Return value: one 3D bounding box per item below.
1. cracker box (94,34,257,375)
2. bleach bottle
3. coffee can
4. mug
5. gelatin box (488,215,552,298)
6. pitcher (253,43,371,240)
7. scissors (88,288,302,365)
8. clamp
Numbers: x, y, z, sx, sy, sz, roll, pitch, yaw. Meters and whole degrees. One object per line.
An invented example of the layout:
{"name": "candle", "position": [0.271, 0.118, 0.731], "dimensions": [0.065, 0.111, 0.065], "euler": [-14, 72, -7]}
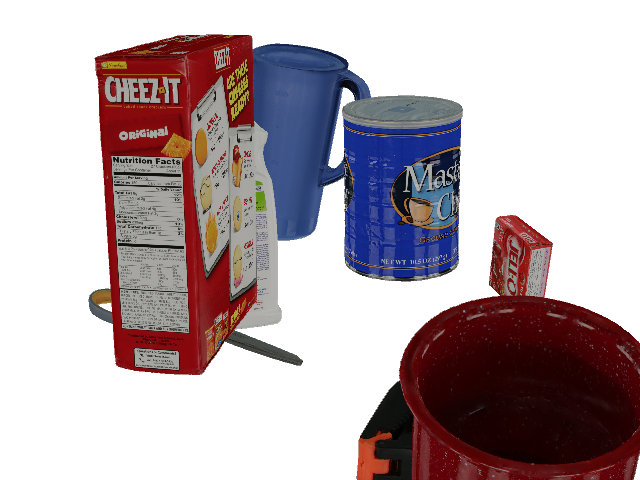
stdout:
{"name": "cracker box", "position": [-0.097, -0.033, 0.762], "dimensions": [0.072, 0.214, 0.164], "euler": [2, 15, 10]}
{"name": "bleach bottle", "position": [-0.088, -0.031, 1.167], "dimensions": [0.102, 0.251, 0.068], "euler": [-5, 17, -29]}
{"name": "coffee can", "position": [0.071, -0.048, 0.931], "dimensions": [0.103, 0.140, 0.103], "euler": [-1, 19, 0]}
{"name": "mug", "position": [0.087, 0.082, 0.399], "dimensions": [0.117, 0.081, 0.093], "euler": [5, 36, 9]}
{"name": "gelatin box", "position": [0.217, 0.027, 1.167], "dimensions": [0.030, 0.089, 0.073], "euler": [-10, 30, -20]}
{"name": "pitcher", "position": [-0.035, -0.125, 1.387], "dimensions": [0.144, 0.243, 0.149], "euler": [-2, 25, -23]}
{"name": "scissors", "position": [-0.106, 0.065, 0.956], "dimensions": [0.202, 0.016, 0.096], "euler": [11, 29, 6]}
{"name": "clamp", "position": [0.102, 0.093, 0.632], "dimensions": [0.209, 0.036, 0.165], "euler": [-11, 26, -27]}
